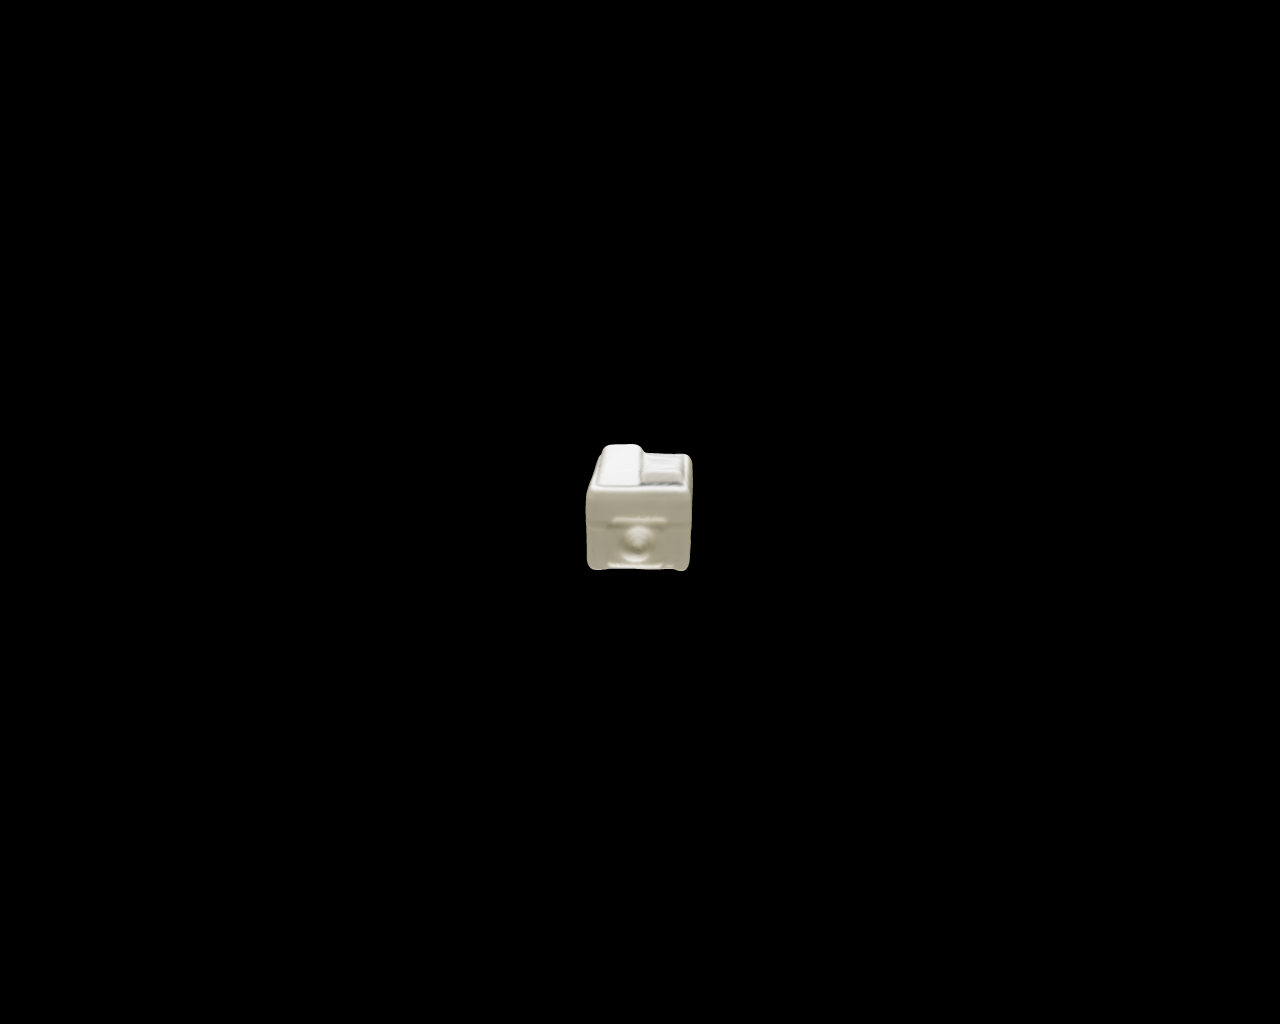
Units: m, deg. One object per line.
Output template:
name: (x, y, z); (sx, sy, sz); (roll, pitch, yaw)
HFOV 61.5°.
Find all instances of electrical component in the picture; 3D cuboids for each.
electrical component: (0.001, -0.003, 0.650); (0.062, 0.061, 0.096); (1, 20, 3)
